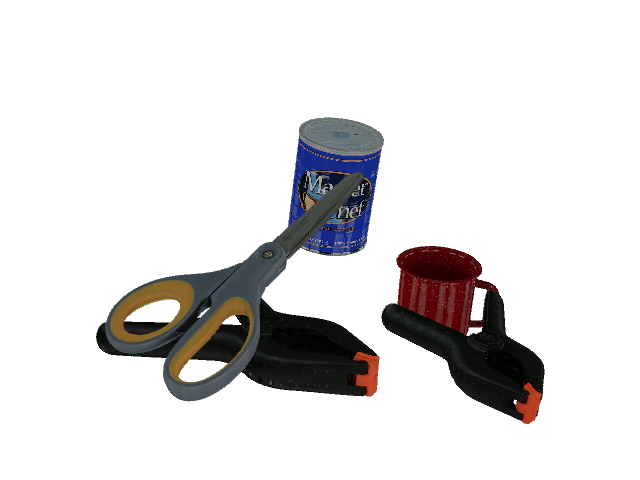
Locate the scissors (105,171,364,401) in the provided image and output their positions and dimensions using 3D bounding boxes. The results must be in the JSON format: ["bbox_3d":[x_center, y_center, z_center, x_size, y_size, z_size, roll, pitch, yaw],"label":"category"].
[{"bbox_3d":[-0.051,0.013,0.624,0.096,0.016,0.201,11,43,18],"label":"scissors"}]

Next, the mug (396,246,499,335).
[{"bbox_3d":[0.138,0.064,1.171,0.117,0.081,0.093,9,24,12],"label":"mug"}]

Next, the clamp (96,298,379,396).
[{"bbox_3d":[-0.043,0.073,0.826,0.210,0.036,0.164,11,21,25],"label":"clamp"}]

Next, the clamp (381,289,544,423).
[{"bbox_3d":[0.145,0.093,0.921,0.120,0.039,0.172,-17,38,-26],"label":"clamp"}]

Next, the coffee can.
[{"bbox_3d":[0.017,-0.067,1.307,0.102,0.140,0.103,6,27,-3],"label":"coffee can"}]
